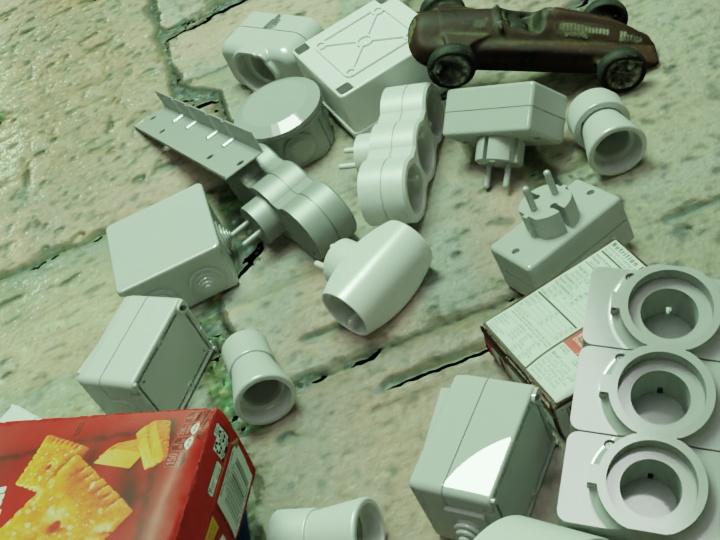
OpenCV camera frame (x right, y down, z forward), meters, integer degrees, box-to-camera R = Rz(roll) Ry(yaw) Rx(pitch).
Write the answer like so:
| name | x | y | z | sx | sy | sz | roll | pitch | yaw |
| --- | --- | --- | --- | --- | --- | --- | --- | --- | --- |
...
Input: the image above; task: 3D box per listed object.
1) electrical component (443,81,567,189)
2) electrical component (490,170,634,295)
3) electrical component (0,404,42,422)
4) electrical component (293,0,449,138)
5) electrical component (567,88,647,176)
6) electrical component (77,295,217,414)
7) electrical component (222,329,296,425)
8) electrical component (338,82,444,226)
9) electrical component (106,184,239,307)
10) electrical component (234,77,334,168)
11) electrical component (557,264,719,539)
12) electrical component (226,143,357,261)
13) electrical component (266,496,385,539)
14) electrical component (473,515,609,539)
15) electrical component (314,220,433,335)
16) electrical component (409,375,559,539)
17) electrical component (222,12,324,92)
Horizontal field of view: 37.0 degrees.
| name | x | y | z | sx | sy | sz | roll | pitch | yaw |
| --- | --- | --- | --- | --- | --- | --- | --- | --- | --- |
| electrical component | 0.109 | -0.100 | 0.829 | 0.083 | 0.047 | 0.075 | 3 | 84 | 44 |
| electrical component | 0.131 | -0.033 | 0.729 | 0.083 | 0.075 | 0.047 | -37 | 34 | -11 |
| electrical component | -0.232 | 0.144 | 0.750 | 0.061 | 0.061 | 0.096 | 18 | 58 | 38 |
| electrical component | 0.013 | -0.181 | 0.951 | 0.109 | 0.056 | 0.108 | -33 | 43 | -7 |
| electrical component | 0.183 | -0.104 | 0.801 | 0.045 | 0.045 | 0.055 | -22 | 42 | 6 |
| electrical component | -0.156 | 0.063 | 0.792 | 0.061 | 0.061 | 0.096 | 2 | 50 | 28 |
| electrical component | -0.075 | 0.072 | 0.760 | 0.044 | 0.044 | 0.065 | -29 | 38 | -2 |
| electrical component | 0.018 | -0.093 | 0.865 | 0.074 | 0.052 | 0.138 | -4 | 48 | 23 |
| electrical component | -0.151 | -0.012 | 0.872 | 0.100 | 0.048 | 0.099 | -25 | 42 | 1 |
| electrical component | -0.065 | -0.127 | 0.941 | 0.080 | 0.051 | 0.080 | -14 | 44 | 14 |
| electrical component | 0.163 | 0.078 | 0.587 | 0.089 | 0.061 | 0.150 | 7 | 63 | 15 |
| electrical component | -0.071 | -0.046 | 0.864 | 0.074 | 0.052 | 0.138 | -40 | 44 | -14 |
| electrical component | -0.023 | 0.161 | 0.648 | 0.065 | 0.044 | 0.044 | -9 | 45 | 25 |
| electrical component | 0.080 | 0.175 | 0.537 | 0.060 | 0.108 | 0.108 | 14 | 56 | 43 |
| electrical component | 0.000 | 0.000 | 0.791 | 0.079 | 0.043 | 0.077 | 23 | 61 | 40 |
| electrical component | 0.068 | 0.117 | 0.629 | 0.061 | 0.061 | 0.096 | 6 | 52 | 31 |
| electrical component | -0.081 | -0.203 | 1.021 | 0.095 | 0.053 | 0.059 | 16 | 57 | 36 |
